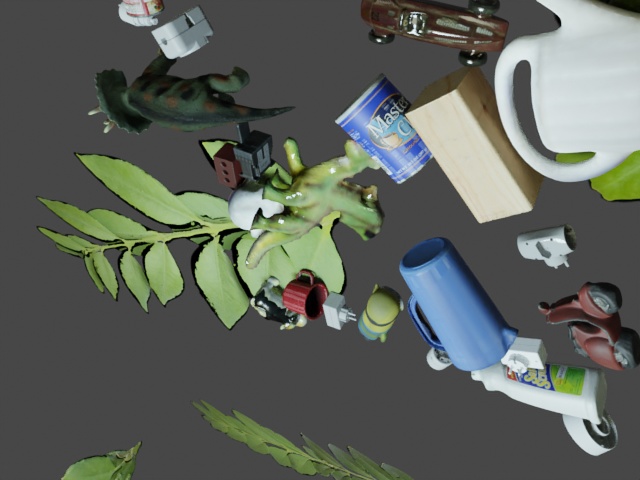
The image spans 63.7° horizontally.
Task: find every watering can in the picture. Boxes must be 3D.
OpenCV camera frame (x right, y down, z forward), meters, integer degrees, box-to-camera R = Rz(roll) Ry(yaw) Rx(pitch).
[{"bbox_3d":[0.308,-0.209,0.588,0.224,0.106,0.341,3,132,36],"label":"watering can"}]

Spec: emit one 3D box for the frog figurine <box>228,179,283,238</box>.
[{"bbox_3d":[-0.115,-0.057,1.107,0.161,0.124,0.134,40,126,17],"label":"frog figurine"}]

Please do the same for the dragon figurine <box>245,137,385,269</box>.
[{"bbox_3d":[0.003,-0.050,0.993,0.242,0.125,0.401,18,134,-4],"label":"dragon figurine"}]
